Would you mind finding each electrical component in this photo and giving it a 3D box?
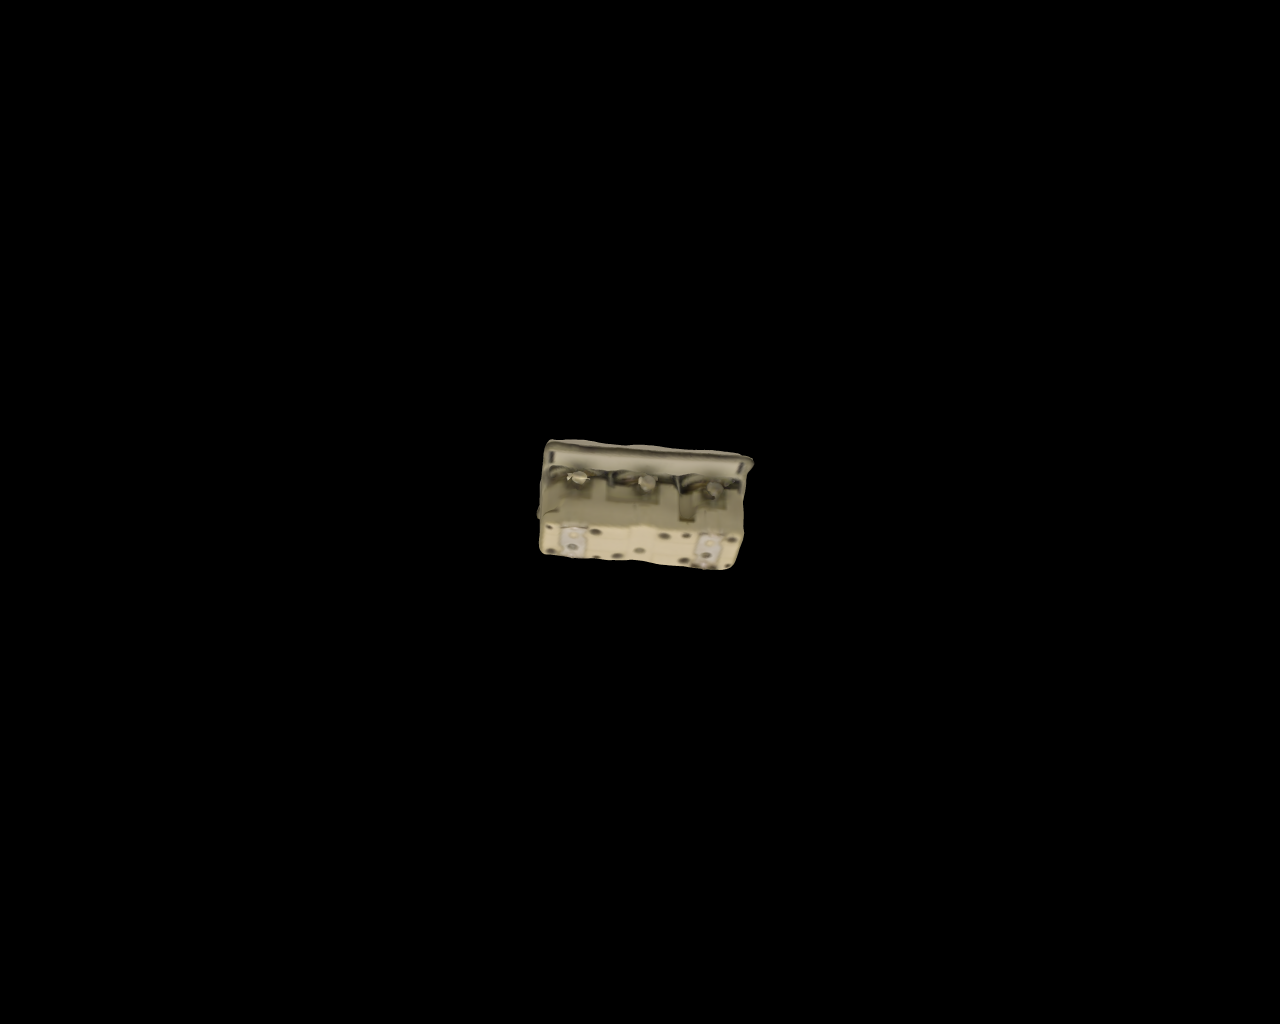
[{"bbox_3d":[0.001,-0.003,0.650,0.121,0.063,0.078,5,-35,-7],"label":"electrical component"}]
